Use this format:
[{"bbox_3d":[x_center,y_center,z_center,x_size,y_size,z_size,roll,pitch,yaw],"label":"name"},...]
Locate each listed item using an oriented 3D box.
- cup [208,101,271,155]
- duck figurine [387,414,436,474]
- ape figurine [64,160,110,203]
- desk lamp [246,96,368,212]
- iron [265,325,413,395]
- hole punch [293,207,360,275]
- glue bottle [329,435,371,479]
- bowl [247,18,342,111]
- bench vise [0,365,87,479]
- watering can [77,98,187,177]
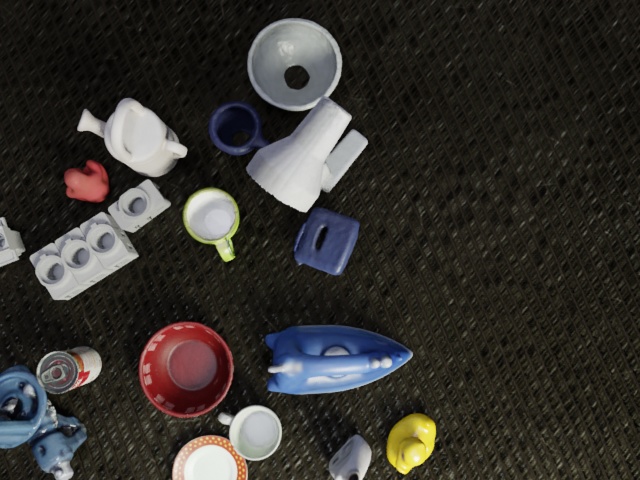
[{"bbox_3d":[-0.131,-0.181,1.008,0.117,0.095,0.092,31,86,3],"label":"cup"},{"bbox_3d":[0.158,0.347,0.966,0.077,0.086,0.104,36,86,3],"label":"duck figurine"},{"bbox_3d":[-0.414,-0.103,1.003,0.078,0.092,0.076,-35,86,-3],"label":"ape figurine"},{"bbox_3d":[-0.016,-0.143,0.945,0.118,0.213,0.203,38,86,4],"label":"desk lamp"},{"bbox_3d":[0.035,0.201,0.951,0.258,0.141,0.119,-4,85,0],"label":"iron"},{"bbox_3d":[0.009,0.004,0.994,0.101,0.091,0.109,21,85,2],"label":"hole punch"},{"bbox_3d":[0.050,0.368,0.921,0.078,0.173,0.037,-44,86,-3],"label":"glue bottle"},{"bbox_3d":[-0.044,-0.304,1.029,0.167,0.074,0.167,0,85,0],"label":"bowl"},{"bbox_3d":[-0.466,0.290,0.905,0.207,0.219,0.121,33,86,3],"label":"bench vise"},{"bbox_3d":[-0.314,-0.173,0.958,0.173,0.194,0.101,-6,85,0],"label":"watering can"}]
